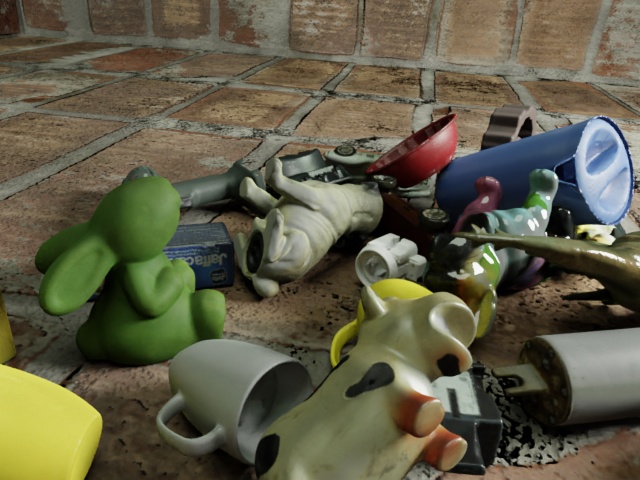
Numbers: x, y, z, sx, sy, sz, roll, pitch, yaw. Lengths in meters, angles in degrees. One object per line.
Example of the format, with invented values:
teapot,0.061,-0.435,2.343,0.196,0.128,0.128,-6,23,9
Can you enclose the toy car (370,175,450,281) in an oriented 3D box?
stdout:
toy car,0.116,-0.024,0.731,0.053,0.089,0.202,-8,27,-18

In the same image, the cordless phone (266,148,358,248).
cordless phone,0.012,-0.057,0.821,0.184,0.088,0.146,36,39,30

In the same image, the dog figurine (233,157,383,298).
dog figurine,0.001,-0.004,0.676,0.190,0.172,0.121,13,-9,-30

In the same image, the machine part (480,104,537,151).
machine part,0.318,-0.146,0.919,0.056,0.179,0.179,17,29,30

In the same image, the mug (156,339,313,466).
mug,-0.079,0.125,0.423,0.107,0.080,0.109,11,30,42

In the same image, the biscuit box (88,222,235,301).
biscuit box,-0.203,0.024,0.625,0.203,0.059,0.063,-5,26,-17

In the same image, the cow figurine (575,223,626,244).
cow figurine,0.386,0.001,0.743,0.098,0.068,0.167,11,27,1

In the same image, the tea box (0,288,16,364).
tea box,-0.337,0.035,0.462,0.098,0.169,0.068,16,29,22

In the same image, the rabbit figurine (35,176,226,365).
rabbit figurine,-0.180,0.021,0.508,0.159,0.170,0.121,-10,28,-27

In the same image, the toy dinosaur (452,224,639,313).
toy dinosaur,0.347,0.034,0.539,0.471,0.105,0.199,15,-12,-31

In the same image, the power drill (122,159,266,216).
power drill,-0.186,-0.055,0.783,0.207,0.085,0.232,-17,30,-22

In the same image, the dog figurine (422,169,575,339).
dog figurine,0.198,0.033,0.616,0.109,0.191,0.219,6,50,46

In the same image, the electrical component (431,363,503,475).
electrical component,0.104,0.147,0.425,0.075,0.047,0.119,3,26,0

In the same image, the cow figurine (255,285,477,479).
cow figurine,0.037,0.113,0.383,0.195,0.085,0.127,-42,35,-11

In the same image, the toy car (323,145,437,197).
toy car,0.099,-0.117,0.930,0.202,0.073,0.056,5,45,4

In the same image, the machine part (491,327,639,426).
machine part,0.269,0.117,0.474,0.243,0.079,0.079,-1,26,-12
